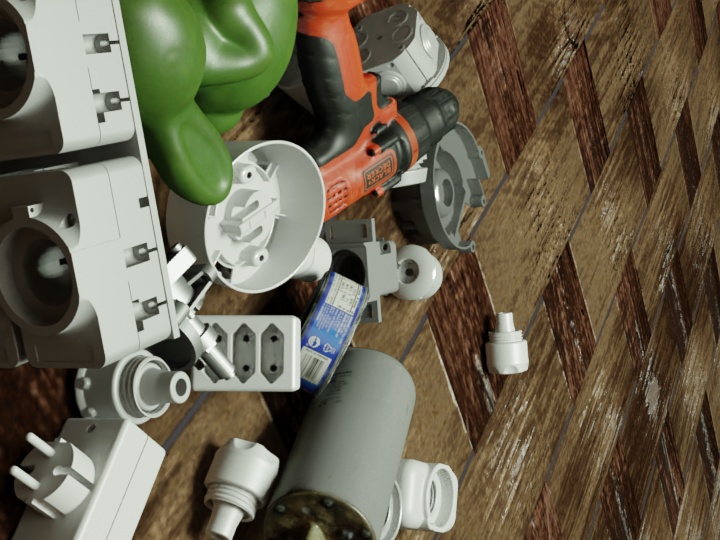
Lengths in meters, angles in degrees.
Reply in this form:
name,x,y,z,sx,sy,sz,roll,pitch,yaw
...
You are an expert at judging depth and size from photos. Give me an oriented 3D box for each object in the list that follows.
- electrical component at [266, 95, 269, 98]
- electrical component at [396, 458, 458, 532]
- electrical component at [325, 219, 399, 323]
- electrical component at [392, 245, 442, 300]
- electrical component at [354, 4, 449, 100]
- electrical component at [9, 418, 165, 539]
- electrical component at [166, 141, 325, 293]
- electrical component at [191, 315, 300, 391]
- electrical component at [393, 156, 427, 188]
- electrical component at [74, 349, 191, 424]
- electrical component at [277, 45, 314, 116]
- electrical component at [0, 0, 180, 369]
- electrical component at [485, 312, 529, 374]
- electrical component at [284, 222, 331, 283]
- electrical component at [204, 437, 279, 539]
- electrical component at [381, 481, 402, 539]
name,x,y,z,sx,sy,sz,roll,pitch,yaw
electrical component,-0.084,-0.155,0.711,0.043,0.043,0.081,-4,91,-61
electrical component,0.041,0.186,0.889,0.095,0.059,0.053,29,63,-57
electrical component,0.000,0.000,0.850,0.064,0.042,0.081,-12,99,-64
electrical component,0.052,0.005,0.939,0.062,0.048,0.048,18,72,-65
electrical component,0.028,-0.172,0.874,0.051,0.080,0.080,48,48,-43
electrical component,-0.154,0.113,0.563,0.075,0.047,0.083,54,43,-42
electrical component,-0.075,-0.036,0.692,0.099,0.064,0.099,-28,123,-56
electrical component,-0.072,0.055,0.703,0.076,0.066,0.047,81,9,-85
electrical component,0.024,-0.096,0.884,0.078,0.058,0.057,-19,101,-59
electrical component,-0.125,0.065,0.603,0.048,0.062,0.048,7,81,-60
electrical component,-0.028,-0.138,0.809,0.081,0.043,0.043,32,60,-55
electrical component,-0.161,-0.049,0.504,0.060,0.105,0.186,-26,110,-58
electrical component,0.150,0.075,1.107,0.043,0.043,0.062,-7,92,-60
electrical component,-0.048,-0.011,0.766,0.065,0.044,0.044,16,74,-64
electrical component,-0.081,0.144,0.694,0.043,0.043,0.062,55,44,-43
electrical component,-0.004,0.179,0.811,0.078,0.057,0.058,-24,108,-59
